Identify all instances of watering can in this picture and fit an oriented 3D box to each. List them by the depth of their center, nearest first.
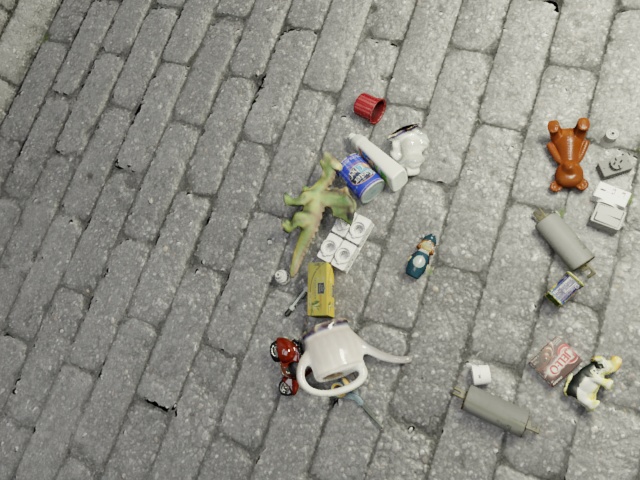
[{"bbox_3d":[0.086,0.341,1.573,0.348,0.102,0.228,-17,62,-9],"label":"watering can"}]

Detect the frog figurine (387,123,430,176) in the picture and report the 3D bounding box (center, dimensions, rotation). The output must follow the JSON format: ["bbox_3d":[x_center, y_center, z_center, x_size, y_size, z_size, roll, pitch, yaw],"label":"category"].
[{"bbox_3d":[0.303,-0.299,1.715,0.137,0.124,0.158,-25,106,0],"label":"frog figurine"}]

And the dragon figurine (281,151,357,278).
[{"bbox_3d":[0.005,-0.084,1.675,0.242,0.121,0.414,-7,78,35],"label":"dragon figurine"}]
